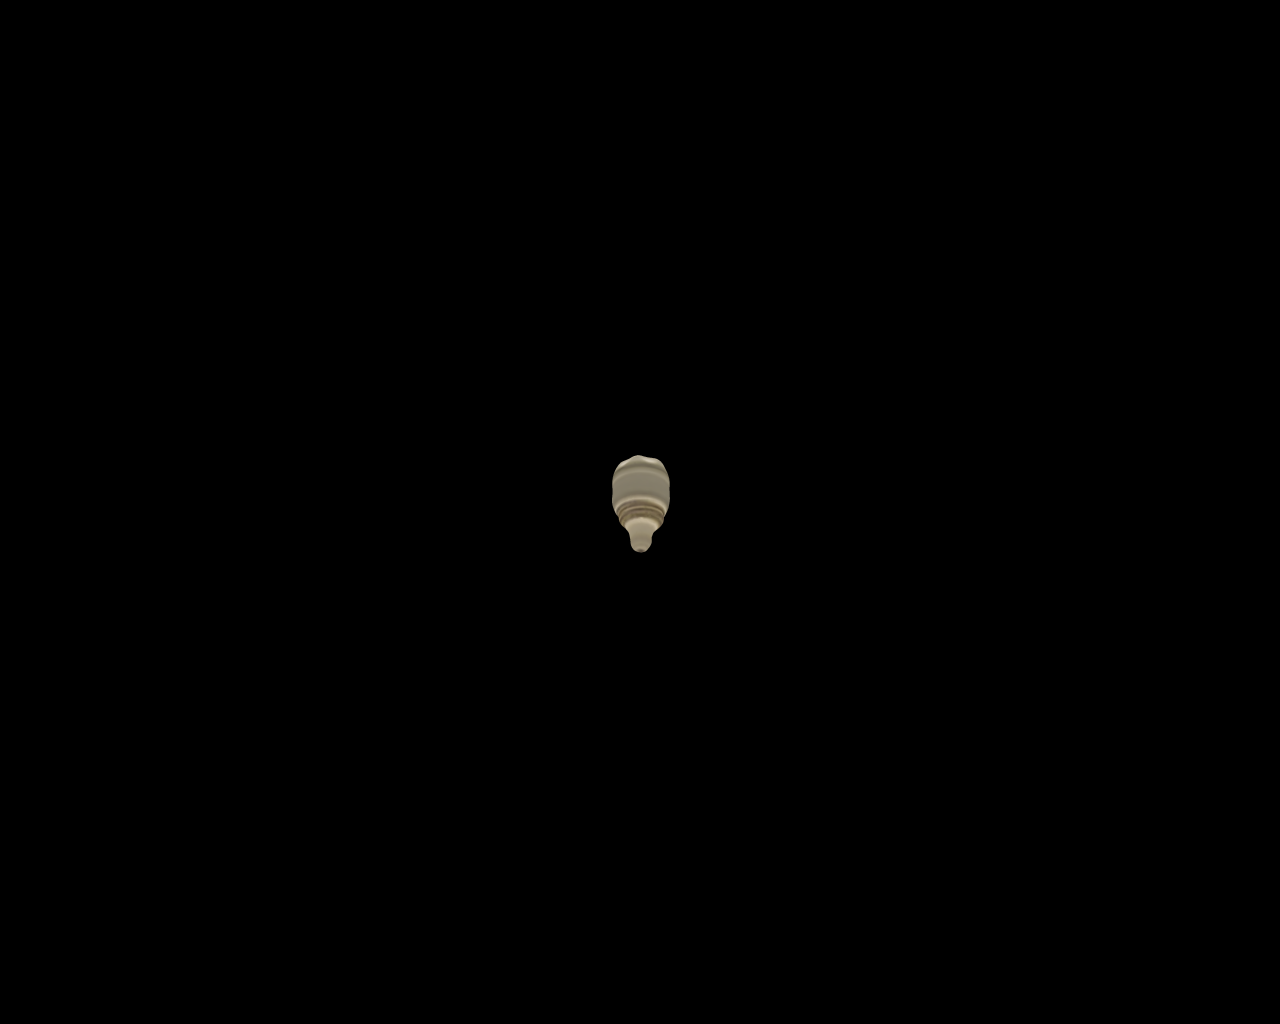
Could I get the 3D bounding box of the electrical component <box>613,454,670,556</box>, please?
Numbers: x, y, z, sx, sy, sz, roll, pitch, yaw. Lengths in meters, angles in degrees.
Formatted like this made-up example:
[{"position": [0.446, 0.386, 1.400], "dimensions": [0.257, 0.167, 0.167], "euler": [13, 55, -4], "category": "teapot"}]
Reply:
[{"position": [0.001, -0.003, 0.650], "dimensions": [0.035, 0.061, 0.035], "euler": [0, -31, 0], "category": "electrical component"}]
